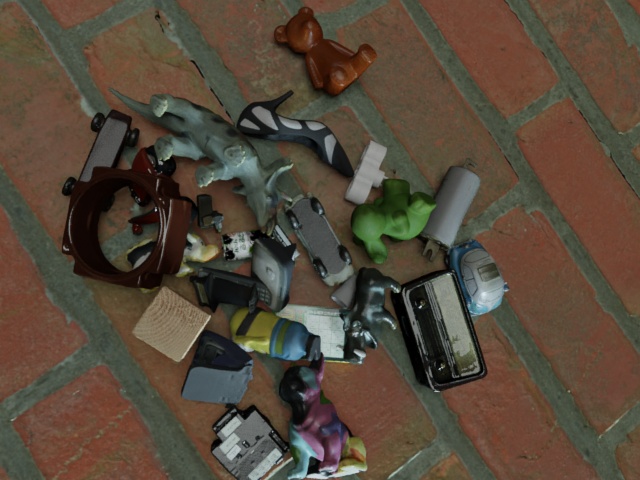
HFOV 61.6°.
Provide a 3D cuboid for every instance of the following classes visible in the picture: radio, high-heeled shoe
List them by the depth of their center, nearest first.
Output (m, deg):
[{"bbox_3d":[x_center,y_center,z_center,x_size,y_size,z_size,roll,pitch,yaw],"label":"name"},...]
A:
[{"bbox_3d":[0.240,0.184,1.101,0.131,0.073,0.229,-16,85,-12],"label":"radio"},{"bbox_3d":[-0.052,-0.192,1.104,0.145,0.086,0.248,-40,92,-2],"label":"high-heeled shoe"}]

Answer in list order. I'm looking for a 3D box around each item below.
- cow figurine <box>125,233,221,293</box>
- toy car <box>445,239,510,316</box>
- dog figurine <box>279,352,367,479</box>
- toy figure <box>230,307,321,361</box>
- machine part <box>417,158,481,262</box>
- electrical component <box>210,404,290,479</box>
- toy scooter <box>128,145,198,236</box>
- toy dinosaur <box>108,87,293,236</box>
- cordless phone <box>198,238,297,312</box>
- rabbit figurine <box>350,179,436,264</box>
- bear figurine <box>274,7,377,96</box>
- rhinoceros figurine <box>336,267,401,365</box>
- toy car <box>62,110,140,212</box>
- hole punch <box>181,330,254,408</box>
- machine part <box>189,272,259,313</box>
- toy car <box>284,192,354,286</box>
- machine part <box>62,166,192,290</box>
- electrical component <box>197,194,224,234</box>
[{"bbox_3d":[-0.282,0.028,1.033,0.167,0.068,0.098,-25,83,-12],"label":"cow figurine"},{"bbox_3d":[0.334,0.076,1.120,0.109,0.103,0.161,-17,87,-13],"label":"toy car"},{"bbox_3d":[0.000,0.331,1.021,0.191,0.108,0.219,24,49,-46],"label":"dog figurine"},{"bbox_3d":[-0.086,0.179,1.020,0.180,0.082,0.089,7,58,19],"label":"toy figure"},{"bbox_3d":[0.274,-0.067,1.141,0.079,0.079,0.243,28,79,-6],"label":"machine part"},{"bbox_3d":[-0.139,0.381,1.014,0.115,0.058,0.134,-40,90,-15],"label":"electrical component"},{"bbox_3d":[-0.325,-0.084,1.035,0.135,0.075,0.184,-33,75,14],"label":"toy scooter"},{"bbox_3d":[-0.208,-0.188,1.045,0.405,0.192,0.131,42,108,12],"label":"toy dinosaur"},{"bbox_3d":[-0.141,0.055,1.022,0.184,0.146,0.089,11,44,0],"label":"cordless phone"},{"bbox_3d":[0.119,-0.041,1.077,0.170,0.159,0.121,-11,46,-40],"label":"rabbit figurine"},{"bbox_3d":[0.005,-0.402,1.115,0.120,0.132,0.195,-39,97,-15],"label":"bear figurine"},{"bbox_3d":[0.092,0.149,1.056,0.112,0.073,0.190,17,84,-41],"label":"rhinoceros figurine"},{"bbox_3d":[-0.420,-0.151,1.038,0.089,0.053,0.202,21,83,-10],"label":"toy car"},{"bbox_3d":[-0.186,0.237,0.991,0.116,0.142,0.092,16,35,-14],"label":"hole punch"},{"bbox_3d":[-0.179,0.103,1.016,0.139,0.039,0.084,4,121,23],"label":"machine part"},{"bbox_3d":[-0.002,-0.003,1.089,0.073,0.056,0.201,-29,81,-6],"label":"toy car"},{"bbox_3d":[-0.342,-0.022,0.950,0.201,0.087,0.201,11,91,12],"label":"machine part"},{"bbox_3d":[-0.214,-0.050,1.042,0.045,0.102,0.078,-2,91,-17],"label":"electrical component"}]
